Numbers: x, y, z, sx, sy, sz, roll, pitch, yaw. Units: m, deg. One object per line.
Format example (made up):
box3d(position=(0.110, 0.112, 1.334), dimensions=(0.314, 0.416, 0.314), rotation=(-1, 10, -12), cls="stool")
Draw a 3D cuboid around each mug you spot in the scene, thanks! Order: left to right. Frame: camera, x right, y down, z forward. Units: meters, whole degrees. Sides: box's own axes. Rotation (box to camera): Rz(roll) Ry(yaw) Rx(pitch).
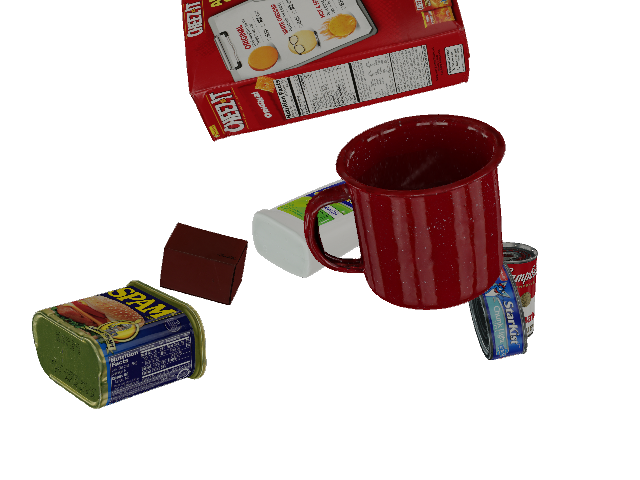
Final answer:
box3d(position=(0.049, -0.012, 0.603), dimensions=(0.117, 0.081, 0.093), rotation=(-13, 31, -4), cls="mug")

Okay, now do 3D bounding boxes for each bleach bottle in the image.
box3d(position=(0.039, -0.043, 1.333), dimensions=(0.103, 0.068, 0.250), rotation=(28, 44, 36), cls="bleach bottle")

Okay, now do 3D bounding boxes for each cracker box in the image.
box3d(position=(0.000, -0.180, 0.862), dimensions=(0.214, 0.164, 0.072), rotation=(-13, -35, 5), cls="cracker box")

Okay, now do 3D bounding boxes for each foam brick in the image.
box3d(position=(-0.121, 0.024, 1.101), dimensions=(0.078, 0.051, 0.053), rotation=(15, 33, 4), cls="foam brick")

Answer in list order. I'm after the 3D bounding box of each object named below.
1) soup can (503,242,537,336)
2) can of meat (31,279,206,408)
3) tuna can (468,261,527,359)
box3d(position=(0.222, 0.061, 1.274), dimensions=(0.068, 0.102, 0.068), rotation=(-1, 19, 0), cls="soup can")
box3d(position=(-0.145, 0.073, 0.761), dimensions=(0.083, 0.057, 0.102), rotation=(-16, 24, -39), cls="can of meat")
box3d(position=(0.156, 0.063, 0.954), dimensions=(0.033, 0.086, 0.086), rotation=(-12, 0, -1), cls="tuna can")
